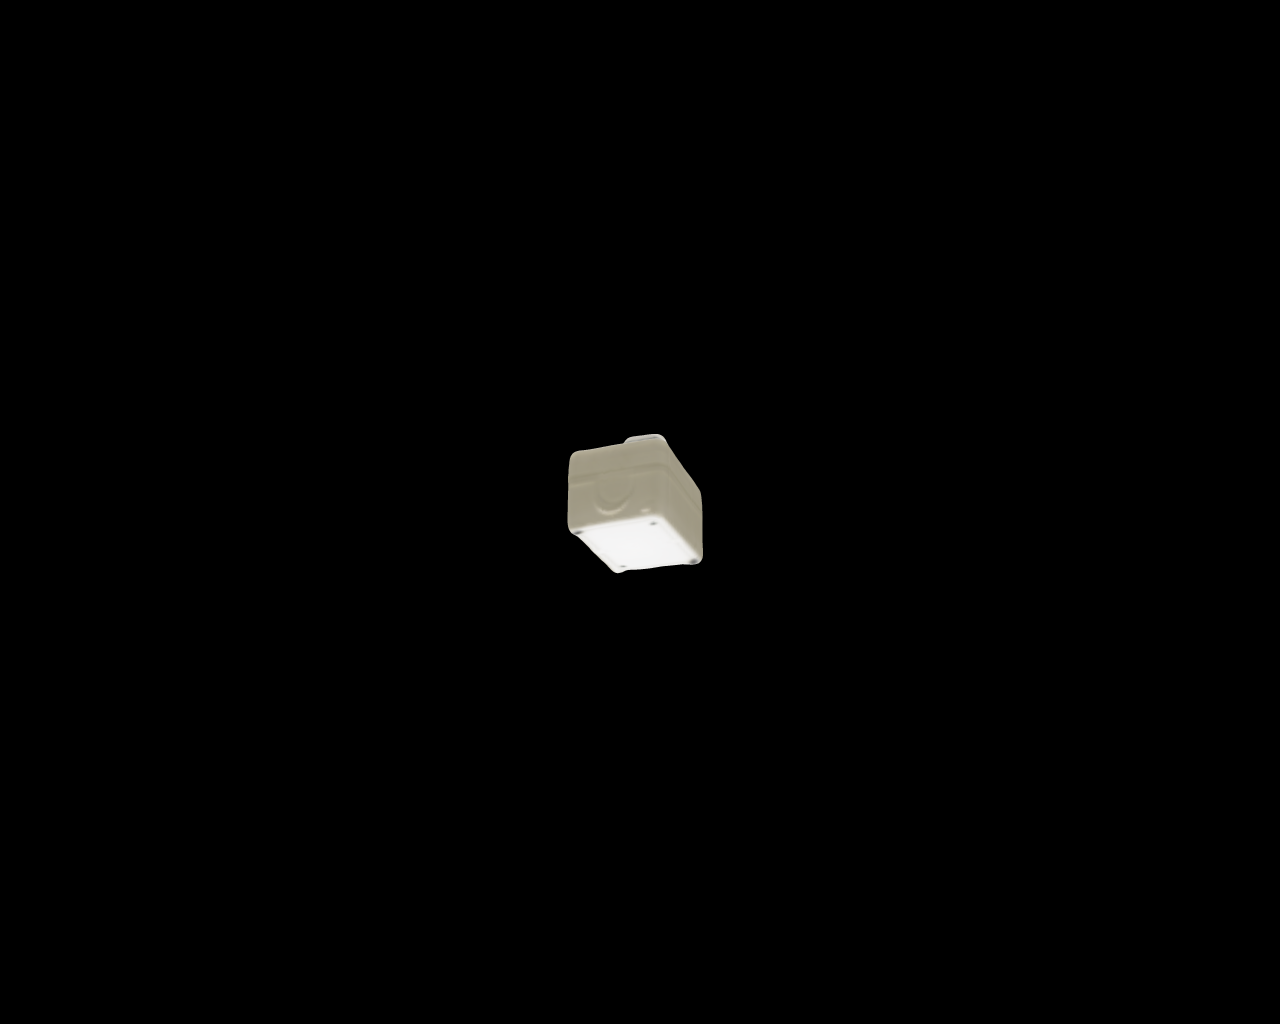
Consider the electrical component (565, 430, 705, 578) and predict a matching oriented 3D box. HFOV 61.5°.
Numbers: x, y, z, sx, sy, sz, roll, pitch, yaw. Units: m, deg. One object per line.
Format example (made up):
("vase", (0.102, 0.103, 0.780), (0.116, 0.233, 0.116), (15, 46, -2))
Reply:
("electrical component", (0.001, -0.003, 0.650), (0.062, 0.061, 0.096), (-8, -26, 18))
